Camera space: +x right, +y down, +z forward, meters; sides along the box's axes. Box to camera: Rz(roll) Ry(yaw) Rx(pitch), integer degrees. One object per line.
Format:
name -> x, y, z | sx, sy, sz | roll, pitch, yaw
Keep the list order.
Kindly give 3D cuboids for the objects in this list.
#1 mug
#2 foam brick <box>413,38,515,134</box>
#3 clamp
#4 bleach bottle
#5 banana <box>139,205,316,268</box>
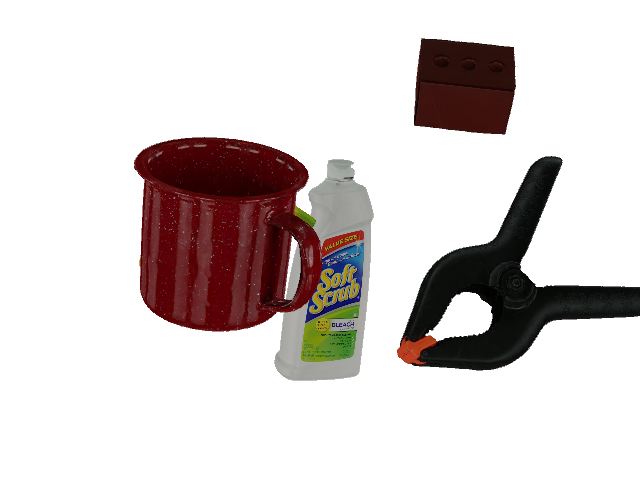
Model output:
mug -> -0.047, 0.001, 0.579 | 0.117, 0.081, 0.093 | 22, 28, 30
foam brick -> 0.116, -0.125, 0.865 | 0.078, 0.053, 0.051 | 6, -40, 2
clamp -> 0.130, 0.036, 0.680 | 0.171, 0.120, 0.039 | -40, -15, -14
bleach bottle -> 0.006, 0.032, 1.224 | 0.102, 0.251, 0.068 | -1, 16, -18
banana -> -0.107, -0.016, 1.061 | 0.198, 0.069, 0.037 | -14, 22, 21
